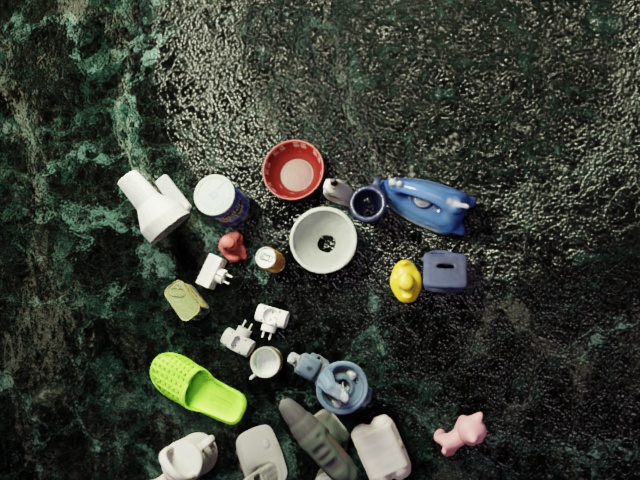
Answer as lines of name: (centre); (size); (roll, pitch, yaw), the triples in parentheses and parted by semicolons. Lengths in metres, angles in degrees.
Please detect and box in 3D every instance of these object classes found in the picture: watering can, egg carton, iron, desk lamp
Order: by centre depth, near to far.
watering can: (-0.319, 0.521, 1.328); (0.100, 0.194, 0.173); (27, 85, 12)
egg carton: (0.144, 0.490, 1.331); (0.107, 0.069, 0.150); (-26, 78, 3)
iron: (0.242, -0.104, 1.379); (0.258, 0.141, 0.119); (21, 84, 11)
desk lamp: (-0.407, -0.085, 1.431); (0.118, 0.214, 0.203); (-40, 77, 0)

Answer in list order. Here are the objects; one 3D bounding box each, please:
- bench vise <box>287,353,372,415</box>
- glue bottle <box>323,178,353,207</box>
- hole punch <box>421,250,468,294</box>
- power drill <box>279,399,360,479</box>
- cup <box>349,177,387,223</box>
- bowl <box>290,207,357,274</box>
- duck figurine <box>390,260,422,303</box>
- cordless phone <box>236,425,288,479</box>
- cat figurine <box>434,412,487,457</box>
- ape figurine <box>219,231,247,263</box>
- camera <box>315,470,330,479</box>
bench vise: (0.013, 0.330, 1.300); (0.207, 0.220, 0.121); (9, 82, 10)
glue bottle: (0.040, -0.124, 1.395); (0.078, 0.173, 0.037); (17, 83, 11)
hole punch: (0.296, 0.074, 1.368); (0.108, 0.091, 0.101); (2, 81, 9)
power drill: (0.003, 0.443, 1.288); (0.075, 0.208, 0.229); (-42, 77, 0)
cup: (0.126, -0.093, 1.418); (0.091, 0.095, 0.118); (20, 84, 11)
bowl: (0.013, 0.005, 1.428); (0.167, 0.075, 0.167); (-1, 80, 8)
duck figurine: (0.207, 0.098, 1.379); (0.077, 0.086, 0.104); (-5, 80, 8)
cordless phone: (-0.148, 0.512, 1.310); (0.094, 0.185, 0.147); (-25, 78, 4)
cat figurine: (0.322, 0.441, 1.289); (0.128, 0.118, 0.067); (-36, 77, 1)
ape figurine: (-0.226, 0.013, 1.452); (0.076, 0.092, 0.078); (23, 84, 11)
camera: (-0.010, 0.601, 1.319); (0.136, 0.101, 0.143); (5, 81, 9)
